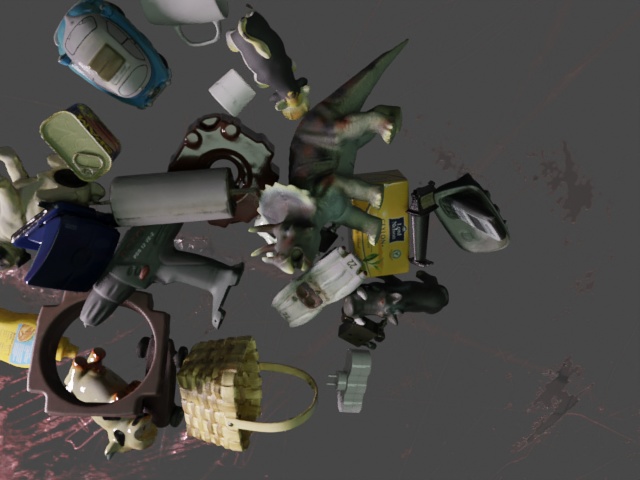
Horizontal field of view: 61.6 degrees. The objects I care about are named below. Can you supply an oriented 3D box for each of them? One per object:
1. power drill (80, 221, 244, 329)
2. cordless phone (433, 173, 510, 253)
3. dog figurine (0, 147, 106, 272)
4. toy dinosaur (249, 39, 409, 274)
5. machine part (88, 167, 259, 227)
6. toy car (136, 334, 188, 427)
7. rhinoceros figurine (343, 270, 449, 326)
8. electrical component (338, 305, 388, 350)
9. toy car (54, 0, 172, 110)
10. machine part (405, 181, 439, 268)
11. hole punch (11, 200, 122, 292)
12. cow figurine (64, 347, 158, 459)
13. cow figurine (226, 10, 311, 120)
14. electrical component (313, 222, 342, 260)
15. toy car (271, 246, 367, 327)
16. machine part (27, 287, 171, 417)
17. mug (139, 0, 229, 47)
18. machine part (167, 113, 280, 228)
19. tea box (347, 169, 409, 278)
[{"bbox_3d":[-0.238,0.067,0.853,0.207,0.086,0.232,24,82,3],"label":"power drill"},{"bbox_3d":[0.268,-0.023,0.871,0.089,0.184,0.146,-37,113,4],"label":"cordless phone"},{"bbox_3d":[-0.435,-0.027,0.831,0.172,0.121,0.190,16,125,-11],"label":"dog figurine"},{"bbox_3d":[0.015,-0.124,0.803,0.192,0.131,0.404,10,72,8],"label":"toy dinosaur"},{"bbox_3d":[-0.212,-0.063,0.788,0.243,0.079,0.079,-6,114,0],"label":"machine part"},{"bbox_3d":[-0.292,0.259,0.991,0.089,0.053,0.202,13,111,9],"label":"toy car"},{"bbox_3d":[0.132,0.106,0.950,0.190,0.112,0.073,-1,116,-16],"label":"rhinoceros figurine"},{"bbox_3d":[0.080,0.161,1.005,0.102,0.045,0.078,26,136,-15],"label":"electrical component"},{"bbox_3d":[-0.290,-0.250,0.739,0.109,0.103,0.161,-42,111,12],"label":"toy car"},{"bbox_3d":[0.167,-0.022,0.879,0.039,0.084,0.138,9,113,27],"label":"machine part"},{"bbox_3d":[-0.361,0.011,0.778,0.116,0.092,0.142,-37,152,16],"label":"hole punch"},{"bbox_3d":[-0.372,0.299,0.955,0.195,0.085,0.127,39,112,4],"label":"cow figurine"},{"bbox_3d":[-0.063,-0.245,0.775,0.068,0.098,0.167,-37,113,2],"label":"cow figurine"},{"bbox_3d":[-0.002,-0.003,0.913,0.094,0.021,0.063,-50,148,14],"label":"electrical component"},{"bbox_3d":[-0.003,0.081,0.915,0.073,0.056,0.202,49,126,-3],"label":"toy car"},{"bbox_3d":[-0.354,0.183,0.879,0.201,0.087,0.201,4,73,-9],"label":"machine part"},{"bbox_3d":[-0.186,-0.322,0.739,0.107,0.081,0.109,-9,121,9],"label":"mug"},{"bbox_3d":[-0.151,-0.105,0.847,0.179,0.056,0.179,-3,116,-7],"label":"machine part"},{"bbox_3d":[0.097,-0.026,0.909,0.098,0.068,0.169,-8,114,-4],"label":"tea box"}]
